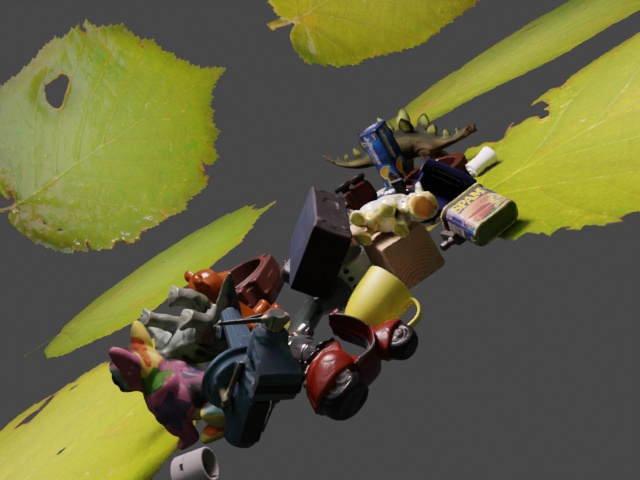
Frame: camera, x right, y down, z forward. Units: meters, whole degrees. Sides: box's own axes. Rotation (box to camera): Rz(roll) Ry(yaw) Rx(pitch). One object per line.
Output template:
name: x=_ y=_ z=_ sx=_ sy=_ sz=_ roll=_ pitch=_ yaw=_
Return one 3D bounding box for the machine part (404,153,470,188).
machine part: x=0.274 y=-0.144 z=1.294 sx=0.179 sy=0.056 sz=0.179 roll=-29 pitch=16 yaw=9

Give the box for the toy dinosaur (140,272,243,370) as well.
toy dinosaur: x=-0.220 y=0.173 z=1.009 sx=0.405 sy=0.192 sz=0.131 roll=-27 pitch=55 yaw=39

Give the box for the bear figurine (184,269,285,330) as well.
bear figurine: x=-0.184 y=0.121 z=1.122 sx=0.132 sy=0.195 sz=0.120 roll=-38 pitch=13 yaw=-21

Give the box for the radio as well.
radio: x=-0.002 y=-0.003 z=0.973 sx=0.230 sy=0.073 sz=0.131 roll=-99 pitch=29 yaw=-68

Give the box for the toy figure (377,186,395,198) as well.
toy figure: x=0.144 y=-0.089 z=1.383 sx=0.154 sy=0.058 sz=0.064 roll=-27 pitch=-22 yaw=26

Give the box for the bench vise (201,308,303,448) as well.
bench vise: x=-0.112 y=0.169 z=0.792 sx=0.129 sy=0.223 sz=0.241 roll=-5 pitch=27 yaw=-22

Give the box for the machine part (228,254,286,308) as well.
machine part: x=-0.195 y=0.128 z=1.330 sx=0.201 sy=0.087 sz=0.201 roll=-28 pitch=17 yaw=24

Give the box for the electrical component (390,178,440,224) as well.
electrical component: x=0.195 y=-0.084 z=1.146 sx=0.075 sy=0.119 sz=0.048 roll=-20 pitch=18 yaw=46

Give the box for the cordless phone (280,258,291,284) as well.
cordless phone: x=-0.050 y=0.066 z=1.283 sx=0.146 sy=0.088 sz=0.184 roll=-46 pitch=9 yaw=-38

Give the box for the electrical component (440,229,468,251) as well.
electrical component: x=0.254 y=-0.013 z=0.997 sx=0.094 sy=0.021 sz=0.063 roll=-37 pitch=16 yaw=-10

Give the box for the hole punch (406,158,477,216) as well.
hole punch: x=0.242 y=-0.110 z=1.053 sx=0.116 sy=0.142 sz=0.092 roll=-54 pitch=-16 yaw=-64

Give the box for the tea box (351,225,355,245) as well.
tea box: x=0.102 y=-0.002 z=1.174 sx=0.170 sy=0.068 sz=0.098 roll=-30 pitch=16 yaw=5

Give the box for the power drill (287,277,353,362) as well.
power drill: x=-0.014 y=0.156 z=0.928 sx=0.232 sy=0.086 sz=0.207 roll=-19 pitch=28 yaw=42

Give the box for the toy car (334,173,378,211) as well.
toy car: x=0.081 y=-0.089 z=1.142 sx=0.053 sy=0.089 sz=0.202 roll=-32 pitch=4 yaw=22

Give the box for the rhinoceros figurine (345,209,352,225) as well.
rhinoceros figurine: x=0.057 y=-0.042 z=1.317 sx=0.190 sy=0.112 sz=0.073 roll=15 pitch=78 yaw=53

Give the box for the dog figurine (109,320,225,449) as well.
dog figurine: x=-0.235 y=0.225 z=0.871 sx=0.192 sy=0.219 sz=0.108 roll=-26 pitch=20 yaw=27

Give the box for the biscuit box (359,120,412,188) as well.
biscuit box: x=0.179 y=-0.202 z=1.377 sx=0.059 sy=0.202 sz=0.063 roll=-14 pitch=26 yaw=46

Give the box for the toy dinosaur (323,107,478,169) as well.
toy dinosaur: x=0.205 y=-0.243 z=1.467 sx=0.472 sy=0.198 sz=0.105 roll=-16 pitch=19 yaw=41

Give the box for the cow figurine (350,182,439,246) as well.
cow figurine: x=0.140 y=-0.050 z=0.920 sx=0.167 sy=0.068 sz=0.098 roll=-16 pitch=16 yaw=42

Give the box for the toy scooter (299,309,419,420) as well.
toy scooter: x=0.035 y=0.158 z=0.752 sx=0.184 sy=0.075 sz=0.135 roll=-36 pitch=46 yaw=-27
